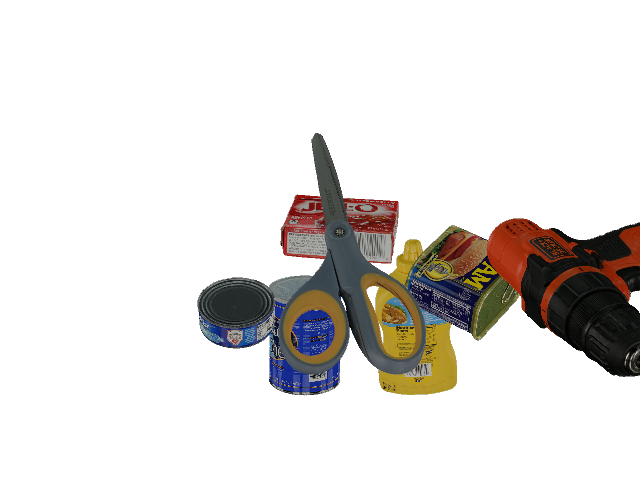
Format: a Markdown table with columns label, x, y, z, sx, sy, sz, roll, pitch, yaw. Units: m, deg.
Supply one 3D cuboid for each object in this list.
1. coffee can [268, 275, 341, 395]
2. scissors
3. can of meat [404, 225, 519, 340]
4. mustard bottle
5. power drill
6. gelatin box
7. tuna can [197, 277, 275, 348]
| label | x | y | z | sx | sy | sz | roll | pitch | yaw |
| --- | --- | --- | --- | --- | --- | --- | --- | --- | --- |
| coffee can | -0.022 | 0.132 | 1.500 | 0.103 | 0.140 | 0.103 | 0 | 18 | 0 |
| scissors | -0.002 | 0.010 | 0.676 | 0.096 | 0.202 | 0.016 | -20 | -39 | -14 |
| can of meat | 0.141 | 0.037 | 1.034 | 0.084 | 0.057 | 0.101 | 26 | 45 | 27 |
| mustard bottle | 0.114 | 0.090 | 1.285 | 0.096 | 0.192 | 0.058 | -2 | 22 | 6 |
| power drill | 0.232 | 0.024 | 0.741 | 0.187 | 0.057 | 0.184 | -9 | 28 | -15 |
| gelatin box | 0.017 | -0.011 | 0.865 | 0.089 | 0.030 | 0.073 | 4 | 22 | 6 |
| tuna can | -0.093 | 0.080 | 1.183 | 0.086 | 0.034 | 0.086 | 0 | 36 | 0 |
